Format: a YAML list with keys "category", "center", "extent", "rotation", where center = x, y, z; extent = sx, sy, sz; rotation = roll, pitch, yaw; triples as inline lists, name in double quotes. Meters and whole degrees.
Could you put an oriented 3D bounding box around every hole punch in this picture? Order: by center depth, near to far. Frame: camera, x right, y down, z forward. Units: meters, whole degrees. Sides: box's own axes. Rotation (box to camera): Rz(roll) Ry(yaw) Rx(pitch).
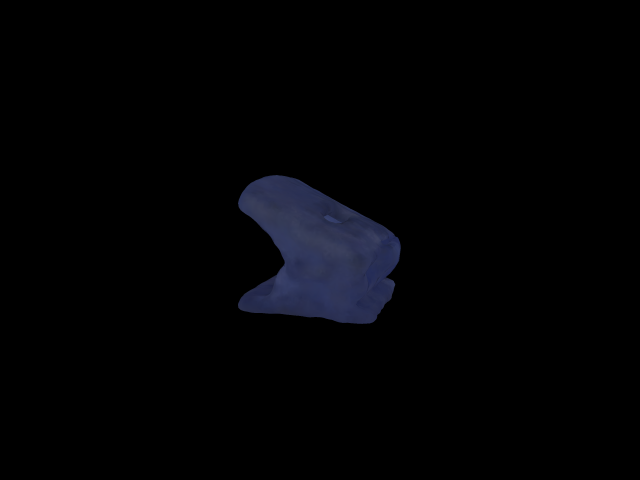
- category: "hole punch"
  center: [0.004, 0.001, 0.400]
  extent: [0.101, 0.091, 0.109]
  rotation: [3, 11, 16]
